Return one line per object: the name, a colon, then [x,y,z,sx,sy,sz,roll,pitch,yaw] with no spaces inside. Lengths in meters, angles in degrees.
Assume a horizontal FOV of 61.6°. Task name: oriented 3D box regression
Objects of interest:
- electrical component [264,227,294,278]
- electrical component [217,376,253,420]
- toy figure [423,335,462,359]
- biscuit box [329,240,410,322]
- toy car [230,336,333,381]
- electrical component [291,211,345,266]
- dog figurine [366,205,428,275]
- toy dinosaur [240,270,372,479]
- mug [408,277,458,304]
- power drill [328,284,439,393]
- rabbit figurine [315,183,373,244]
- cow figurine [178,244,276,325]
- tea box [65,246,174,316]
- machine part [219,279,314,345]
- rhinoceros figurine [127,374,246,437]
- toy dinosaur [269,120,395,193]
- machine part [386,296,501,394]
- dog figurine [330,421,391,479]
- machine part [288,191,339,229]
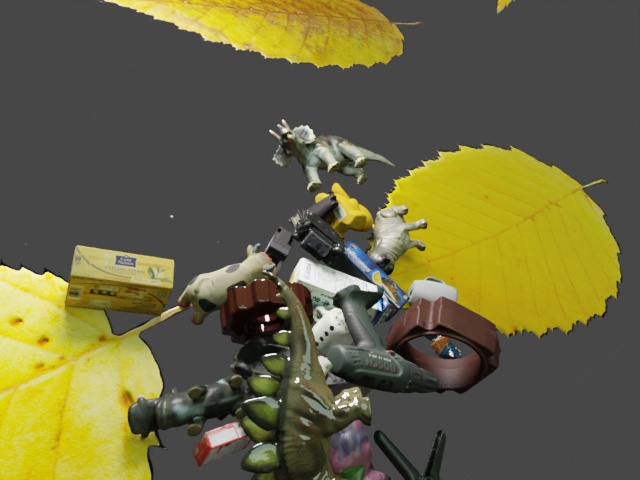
electrical component: [-0.100,0.036,1.183,0.048,0.074,0.119,30,43,-6]
electrical component: [-0.156,0.274,0.950,0.063,0.021,0.094,45,42,14]
toy figure: [0.272,0.221,1.249,0.064,0.057,0.154,-15,64,-35]
biscuit box: [0.114,0.094,1.268,0.203,0.062,0.059,45,41,13]
toy car: [-0.073,0.224,0.958,0.202,0.056,0.073,3,45,33]
electrical component: [-0.002,-0.004,1.200,0.115,0.058,0.134,36,13,-8]
dog figurine: [0.158,0.000,1.374,0.190,0.121,0.173,-28,34,-28]
toy dinosaur: [-0.022,0.273,0.823,0.199,0.105,0.471,1,67,-8]
mug: [0.274,0.131,1.321,0.107,0.080,0.109,17,48,-5]
power drill: [0.109,0.192,1.026,0.232,0.086,0.207,11,51,-30]
rabbit figurine: [0.062,-0.059,1.372,0.173,0.121,0.162,3,38,-49]
cow figurine: [-0.169,0.080,1.054,0.195,0.127,0.085,-19,66,-40]
tea box: [-0.357,0.075,0.961,0.169,0.098,0.068,11,46,-26]
machine part: [-0.101,0.141,1.008,0.179,0.179,0.056,9,49,-25]
rhinoceros figurine: [-0.208,0.262,0.860,0.190,0.112,0.073,-9,91,-29]
toy dinosaur: [0.025,-0.243,1.511,0.405,0.131,0.192,-8,55,-45]
machine part: [0.253,0.225,1.121,0.201,0.201,0.087,27,42,-7]
dog figurine: [0.027,0.380,0.902,0.191,0.108,0.219,9,49,-27]
machine part: [-0.013,-0.062,1.290,0.039,0.139,0.084,24,32,-49]
